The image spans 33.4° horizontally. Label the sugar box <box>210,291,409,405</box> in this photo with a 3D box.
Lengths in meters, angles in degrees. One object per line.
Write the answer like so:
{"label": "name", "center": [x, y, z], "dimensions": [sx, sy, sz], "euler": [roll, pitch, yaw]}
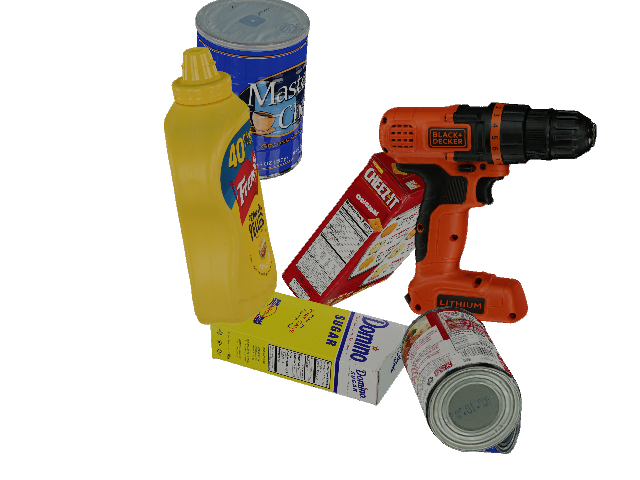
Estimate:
{"label": "sugar box", "center": [-0.009, 0.098, 1.037], "dimensions": [0.176, 0.048, 0.093], "euler": [11, 28, 21]}

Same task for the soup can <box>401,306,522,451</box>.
{"label": "soup can", "center": [0.099, 0.097, 0.763], "dimensions": [0.068, 0.068, 0.102], "euler": [0, 19, -5]}

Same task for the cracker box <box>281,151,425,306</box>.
{"label": "cracker box", "center": [0.069, -0.022, 1.245], "dimensions": [0.163, 0.072, 0.214], "euler": [-22, -25, -49]}

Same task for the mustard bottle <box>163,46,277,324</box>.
{"label": "mustard bottle", "center": [-0.073, -0.043, 0.761], "dimensions": [0.058, 0.191, 0.096], "euler": [0, 25, 16]}

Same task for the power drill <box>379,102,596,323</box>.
{"label": "power drill", "center": [0.143, -0.026, 0.924], "dimensions": [0.185, 0.188, 0.057], "euler": [4, 14, 23]}

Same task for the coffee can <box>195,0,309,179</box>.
{"label": "coffee can", "center": [-0.065, -0.142, 0.995], "dimensions": [0.103, 0.140, 0.103], "euler": [3, 36, -2]}

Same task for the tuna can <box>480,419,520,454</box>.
{"label": "tuna can", "center": [0.189, 0.190, 1.172], "dimensions": [0.034, 0.086, 0.086], "euler": [-3, -2, 32]}
